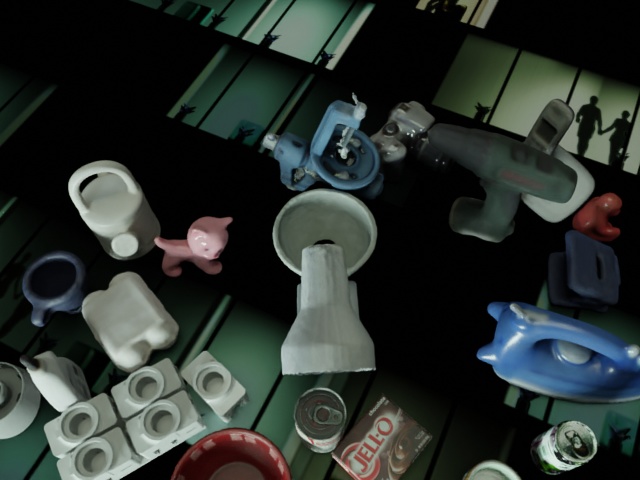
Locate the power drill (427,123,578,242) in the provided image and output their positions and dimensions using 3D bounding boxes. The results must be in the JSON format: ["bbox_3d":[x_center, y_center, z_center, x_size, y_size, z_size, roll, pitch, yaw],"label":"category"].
[{"bbox_3d":[0.268,-0.086,0.903,0.229,0.208,0.076,14,62,9],"label":"power drill"}]

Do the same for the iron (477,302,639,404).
[{"bbox_3d":[0.364,0.153,0.806,0.258,0.141,0.119,16,62,10],"label":"iron"}]

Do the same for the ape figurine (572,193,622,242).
[{"bbox_3d":[0.464,-0.043,0.943,0.076,0.092,0.078,7,61,5],"label":"ape figurine"}]

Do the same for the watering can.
[{"bbox_3d":[-0.319,-0.050,0.899,0.172,0.194,0.101,39,68,20],"label":"watering can"}]

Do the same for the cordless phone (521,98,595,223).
[{"bbox_3d":[0.389,-0.130,0.940,0.094,0.185,0.147,-34,65,-17],"label":"cordless phone"}]

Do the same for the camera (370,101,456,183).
[{"bbox_3d":[0.172,-0.169,1.013,0.136,0.101,0.143,34,66,18],"label":"camera"}]

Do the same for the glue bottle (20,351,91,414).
[{"bbox_3d":[-0.362,0.186,0.778,0.037,0.173,0.078,-23,63,-12],"label":"glue bottle"}]

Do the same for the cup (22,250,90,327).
[{"bbox_3d":[-0.396,0.088,0.879,0.091,0.095,0.118,8,61,5],"label":"cup"}]

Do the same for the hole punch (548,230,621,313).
[{"bbox_3d":[0.418,0.047,0.894,0.101,0.091,0.108,8,61,5],"label":"hole punch"}]

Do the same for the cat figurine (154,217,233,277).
[{"bbox_3d":[-0.198,0.003,0.911,0.128,0.118,0.067,-5,61,-2],"label":"cat figurine"}]

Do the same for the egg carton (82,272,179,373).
[{"bbox_3d":[-0.290,0.123,0.872,0.107,0.069,0.150,-38,67,-19],"label":"egg carton"}]

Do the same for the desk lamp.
[{"bbox_3d":[0.008,0.111,0.793,0.118,0.214,0.203,-3,61,-1],"label":"desk lamp"}]

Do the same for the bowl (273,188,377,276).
[{"bbox_3d":[0.009,0.003,0.933,0.167,0.075,0.167,0,61,1],"label":"bowl"}]

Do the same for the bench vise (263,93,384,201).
[{"bbox_3d":[0.005,-0.147,0.934,0.207,0.220,0.121,-1,60,0],"label":"bench vise"}]
